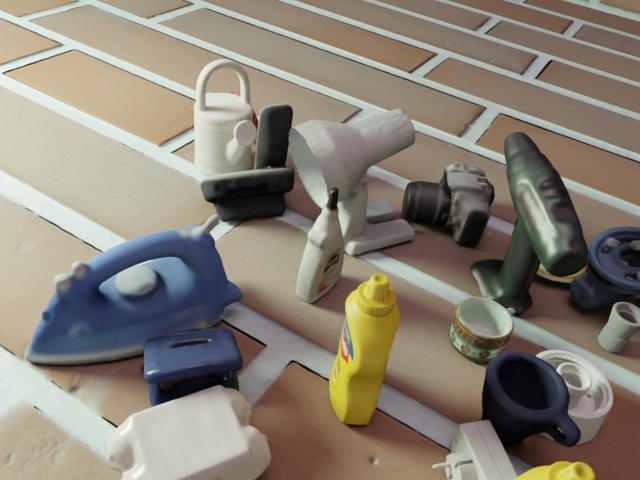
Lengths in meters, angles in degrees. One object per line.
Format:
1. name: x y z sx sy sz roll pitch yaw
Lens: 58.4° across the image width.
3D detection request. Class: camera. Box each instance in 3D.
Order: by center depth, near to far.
1. camera: 0.211 -0.075 0.954 0.137 0.101 0.143 9 40 0

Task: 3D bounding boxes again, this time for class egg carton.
1. egg carton: -0.130 0.212 0.572 0.151 0.069 0.107 -15 45 -26

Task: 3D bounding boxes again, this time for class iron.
1. iron: -0.225 0.054 0.685 0.259 0.141 0.118 -19 47 -30

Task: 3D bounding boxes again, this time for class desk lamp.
1. desk lamp: 0.053 -0.089 0.853 0.204 0.213 0.117 -14 45 -25

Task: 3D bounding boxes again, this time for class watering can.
1. watering can: -0.157 -0.207 0.967 0.172 0.194 0.101 31 45 24

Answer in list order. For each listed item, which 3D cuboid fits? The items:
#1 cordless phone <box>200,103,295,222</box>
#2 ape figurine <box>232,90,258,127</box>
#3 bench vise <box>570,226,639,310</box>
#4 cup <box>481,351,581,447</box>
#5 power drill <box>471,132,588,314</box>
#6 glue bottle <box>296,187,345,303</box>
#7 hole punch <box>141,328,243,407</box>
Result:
1. cordless phone: -0.110 -0.128 0.890 0.148 0.185 0.094 -13 44 -24
2. ape figurine: -0.153 -0.241 1.089 0.076 0.092 0.078 11 40 2
3. bench vise: 0.479 0.001 0.822 0.208 0.220 0.121 -18 46 -28
4. cup: 0.228 0.196 0.640 0.092 0.095 0.117 -20 48 -30
5. power drill: 0.285 -0.011 0.808 0.076 0.208 0.229 0 41 -11
6. glue bottle: 0.007 0.003 0.766 0.037 0.173 0.078 27 43 21
7. hole punch: -0.145 0.137 0.641 0.109 0.091 0.101 -6 42 -17
